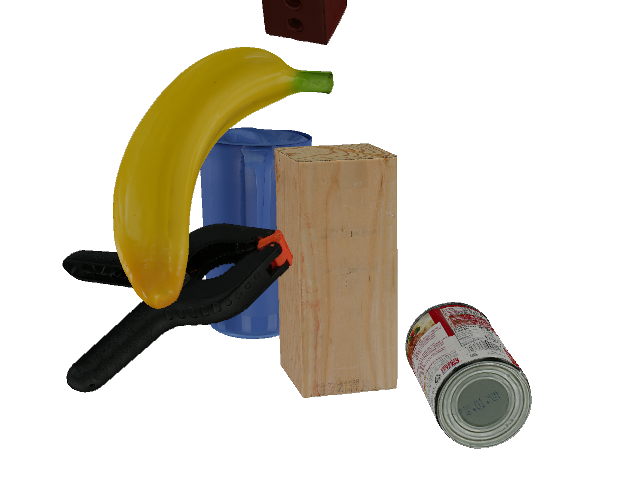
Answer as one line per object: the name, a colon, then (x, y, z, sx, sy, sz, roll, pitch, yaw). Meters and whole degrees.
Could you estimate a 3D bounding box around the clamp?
clamp: (-0.103, 0.040, 0.732, 0.171, 0.120, 0.039, -14, -37, 13)

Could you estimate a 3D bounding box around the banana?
banana: (-0.059, -0.047, 0.529, 0.070, 0.037, 0.197, 17, 46, 15)

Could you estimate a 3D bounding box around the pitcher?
pitcher: (-0.079, -0.009, 1.260, 0.145, 0.243, 0.148, 13, 18, 39)

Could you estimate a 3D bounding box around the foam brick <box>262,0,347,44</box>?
foam brick: (-0.013, -0.196, 0.806, 0.053, 0.051, 0.078, 13, -35, 14)

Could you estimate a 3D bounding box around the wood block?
wood block: (0.014, 0.023, 0.944, 0.090, 0.206, 0.091, -4, 13, -13)

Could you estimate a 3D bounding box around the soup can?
soup can: (0.103, 0.093, 0.753, 0.068, 0.068, 0.102, 0, 18, -7)
